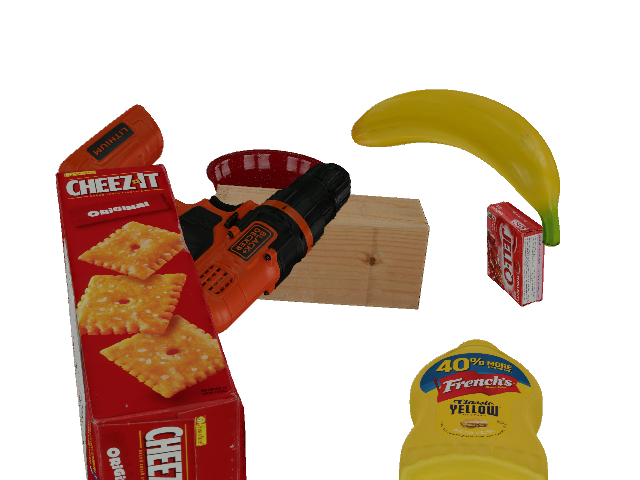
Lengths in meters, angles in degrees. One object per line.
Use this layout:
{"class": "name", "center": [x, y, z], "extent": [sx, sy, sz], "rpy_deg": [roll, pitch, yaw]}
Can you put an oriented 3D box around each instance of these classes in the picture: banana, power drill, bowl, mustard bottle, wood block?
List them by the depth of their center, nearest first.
{"class": "banana", "center": [0.092, -0.066, 0.717], "extent": [0.037, 0.070, 0.198], "rpy_deg": [15, 14, -44]}
{"class": "mustard bottle", "center": [0.112, 0.125, 0.767], "extent": [0.096, 0.058, 0.191], "rpy_deg": [0, 23, 10]}
{"class": "power drill", "center": [-0.091, -0.032, 0.821], "extent": [0.188, 0.057, 0.184], "rpy_deg": [30, 52, 20]}
{"class": "wood block", "center": [-0.004, 0.006, 1.061], "extent": [0.206, 0.091, 0.090], "rpy_deg": [4, 20, -4]}
{"class": "bowl", "center": [-0.061, -0.058, 1.310], "extent": [0.162, 0.055, 0.162], "rpy_deg": [5, 26, -2]}

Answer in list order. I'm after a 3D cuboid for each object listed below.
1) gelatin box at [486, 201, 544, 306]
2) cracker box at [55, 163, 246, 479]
{"class": "gelatin box", "center": [0.204, 0.013, 1.125], "extent": [0.030, 0.089, 0.073], "rpy_deg": [-15, 30, -16]}
{"class": "cracker box", "center": [-0.092, 0.080, 0.567], "extent": [0.072, 0.164, 0.214], "rpy_deg": [-7, 34, -13]}
